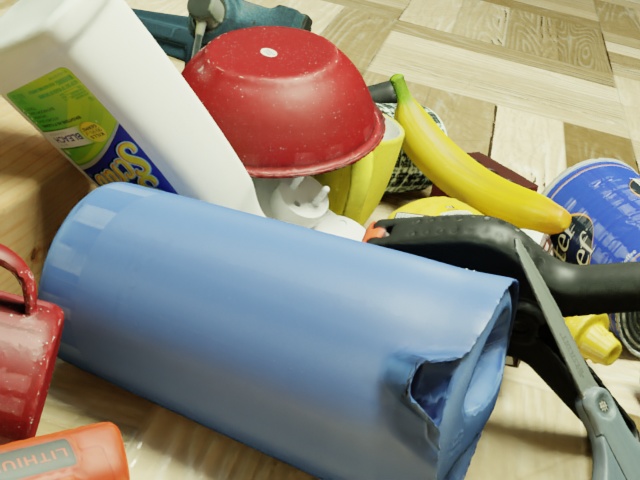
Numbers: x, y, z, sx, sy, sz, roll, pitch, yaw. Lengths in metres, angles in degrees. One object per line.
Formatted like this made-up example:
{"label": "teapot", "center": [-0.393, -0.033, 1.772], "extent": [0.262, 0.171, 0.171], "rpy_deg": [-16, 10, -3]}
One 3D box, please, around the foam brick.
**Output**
{"label": "foam brick", "center": [0.141, -0.037, 0.930], "extent": [0.052, 0.051, 0.078], "rpy_deg": [-8, 32, -38]}

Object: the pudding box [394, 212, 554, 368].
{"label": "pudding box", "center": [0.088, 0.030, 0.705], "extent": [0.114, 0.039, 0.090], "rpy_deg": [8, 52, 27]}

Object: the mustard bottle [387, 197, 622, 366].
{"label": "mustard bottle", "center": [0.136, 0.033, 0.767], "extent": [0.096, 0.058, 0.192], "rpy_deg": [-4, 29, -40]}

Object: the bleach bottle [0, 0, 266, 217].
{"label": "bleach bottle", "center": [-0.090, -0.045, 0.653], "extent": [0.103, 0.250, 0.068], "rpy_deg": [-10, 42, 42]}

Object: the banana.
{"label": "banana", "center": [0.120, -0.054, 0.857], "extent": [0.037, 0.069, 0.198], "rpy_deg": [-41, 62, -13]}

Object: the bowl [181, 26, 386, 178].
{"label": "bowl", "center": [-0.033, -0.105, 0.738], "extent": [0.162, 0.055, 0.162], "rpy_deg": [1, 33, -1]}

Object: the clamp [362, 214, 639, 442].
{"label": "clamp", "center": [0.120, 0.046, 0.612], "extent": [0.210, 0.165, 0.036], "rpy_deg": [17, 43, 10]}

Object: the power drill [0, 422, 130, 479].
{"label": "power drill", "center": [-0.071, 0.149, 0.414], "extent": [0.184, 0.057, 0.188], "rpy_deg": [-7, 31, -37]}

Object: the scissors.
{"label": "scissors", "center": [0.134, 0.102, 0.536], "extent": [0.096, 0.016, 0.202], "rpy_deg": [-38, 92, -39]}

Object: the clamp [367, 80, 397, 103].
{"label": "clamp", "center": [-0.005, -0.116, 0.988], "extent": [0.171, 0.039, 0.120], "rpy_deg": [-19, -1, -31]}

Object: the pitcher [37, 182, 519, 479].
{"label": "pitcher", "center": [-0.022, 0.053, 0.583], "extent": [0.243, 0.149, 0.144], "rpy_deg": [18, 40, 18]}

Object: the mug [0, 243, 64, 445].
{"label": "mug", "center": [-0.169, 0.052, 0.510], "extent": [0.081, 0.117, 0.093], "rpy_deg": [14, 20, -10]}

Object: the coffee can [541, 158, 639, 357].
{"label": "coffee can", "center": [0.237, 0.011, 0.810], "extent": [0.102, 0.103, 0.140], "rpy_deg": [4, 26, -19]}

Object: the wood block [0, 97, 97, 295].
{"label": "wood block", "center": [-0.200, -0.027, 0.691], "extent": [0.090, 0.091, 0.206], "rpy_deg": [17, 24, 8]}
